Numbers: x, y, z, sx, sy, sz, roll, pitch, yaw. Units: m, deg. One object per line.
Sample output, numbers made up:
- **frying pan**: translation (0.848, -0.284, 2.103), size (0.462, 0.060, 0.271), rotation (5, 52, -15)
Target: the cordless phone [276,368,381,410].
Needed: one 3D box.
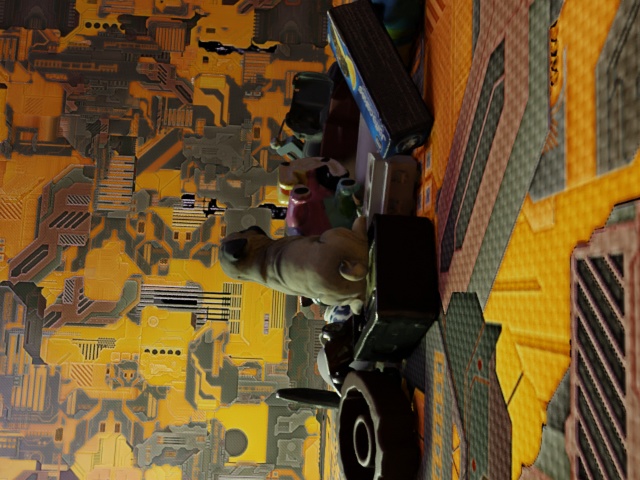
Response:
- **cordless phone**: translation (0.011, 0.253, 0.881), size (0.146, 0.184, 0.088), rotation (67, -152, -68)

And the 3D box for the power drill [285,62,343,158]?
- **power drill**: translation (0.000, -0.244, 0.988), size (0.207, 0.086, 0.232), rotation (-20, -58, -85)

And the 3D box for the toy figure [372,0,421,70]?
- **toy figure**: translation (0.100, -0.295, 0.780), size (0.180, 0.082, 0.089), rotation (102, 167, -59)

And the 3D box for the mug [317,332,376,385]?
- **mug**: translation (0.053, 0.200, 0.967), size (0.107, 0.081, 0.109), rotation (-34, 82, 39)

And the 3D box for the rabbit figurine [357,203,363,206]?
- **rabbit figurine**: translation (0.054, -0.057, 1.105), size (0.159, 0.121, 0.170), rotation (-39, 18, 46)

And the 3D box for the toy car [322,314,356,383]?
- **toy car**: translation (0.060, 0.149, 0.846), size (0.202, 0.053, 0.089), rotation (-29, -68, -63)

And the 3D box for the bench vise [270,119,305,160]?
- **bench vise**: translation (-0.008, -0.167, 1.234), size (0.240, 0.224, 0.129), rotation (38, -133, -35)

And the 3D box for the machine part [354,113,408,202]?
- **machine part**: translation (0.094, -0.142, 0.792), size (0.079, 0.079, 0.243), rotation (-92, 6, -68)

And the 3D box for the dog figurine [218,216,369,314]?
- **dog figurine**: translation (-0.039, 0.029, 0.679), size (0.172, 0.191, 0.121), rotation (112, 161, -77)

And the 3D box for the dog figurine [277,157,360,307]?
- **dog figurine**: translation (-0.002, -0.003, 0.845), size (0.192, 0.108, 0.219), rotation (-123, 26, -58)

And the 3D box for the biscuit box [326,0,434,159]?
- **biscuit box**: translation (0.073, -0.207, 0.690), size (0.059, 0.063, 0.202), rotation (96, 153, -72)

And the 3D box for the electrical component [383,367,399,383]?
- **electrical component**: translation (0.103, 0.218, 0.782), size (0.063, 0.021, 0.093), rotation (-89, -1, -55)

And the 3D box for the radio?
- **radio**: translation (0.088, 0.073, 0.696), size (0.229, 0.073, 0.131), rotation (95, 178, -64)

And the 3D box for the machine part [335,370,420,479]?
- **machine part**: translation (0.071, 0.262, 0.707), size (0.179, 0.056, 0.179), rotation (-177, 90, -73)

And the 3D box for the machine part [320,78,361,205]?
- **machine part**: translation (0.064, -0.180, 0.951), size (0.201, 0.087, 0.201), rotation (-66, -14, -50)
